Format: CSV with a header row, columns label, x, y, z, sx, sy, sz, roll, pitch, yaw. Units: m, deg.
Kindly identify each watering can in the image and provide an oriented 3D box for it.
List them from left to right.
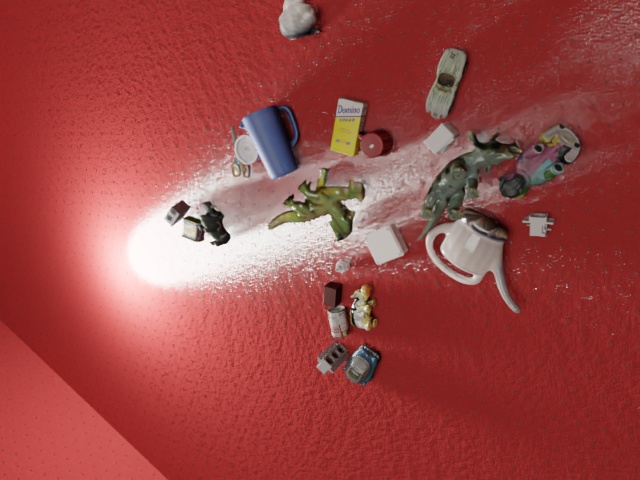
label,x,y,z,sx,sy,sz,roll,pitch,yaw
watering can,0.485,0.048,1.536,0.350,0.105,0.220,34,119,19

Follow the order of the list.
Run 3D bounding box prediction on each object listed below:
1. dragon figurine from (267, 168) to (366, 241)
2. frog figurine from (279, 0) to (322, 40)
label,x,y,z,sx,sy,sz,roll,pitch,yaw
dragon figurine,0.005,-0.090,1.797,0.243,0.124,0.403,46,124,2
frog figurine,-0.076,-0.727,1.644,0.138,0.124,0.157,10,123,49
